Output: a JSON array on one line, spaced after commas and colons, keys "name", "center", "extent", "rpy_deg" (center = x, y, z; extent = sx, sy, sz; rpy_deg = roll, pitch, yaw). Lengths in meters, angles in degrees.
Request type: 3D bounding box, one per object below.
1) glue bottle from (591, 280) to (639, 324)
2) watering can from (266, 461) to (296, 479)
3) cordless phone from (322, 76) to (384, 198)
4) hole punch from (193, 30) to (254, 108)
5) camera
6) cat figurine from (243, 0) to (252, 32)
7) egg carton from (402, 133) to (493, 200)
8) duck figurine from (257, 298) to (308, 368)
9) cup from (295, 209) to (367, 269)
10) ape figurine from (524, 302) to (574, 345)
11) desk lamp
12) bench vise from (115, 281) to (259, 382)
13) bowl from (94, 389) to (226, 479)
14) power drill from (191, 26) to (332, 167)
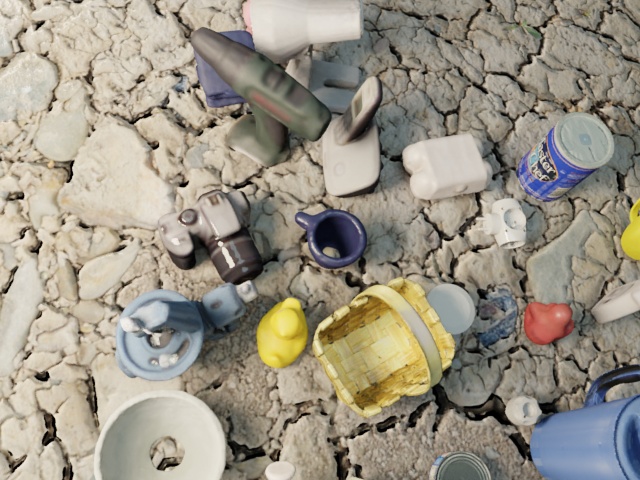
[{"name": "glue bottle", "center": [0.506, 0.087, 0.903], "extent": [0.078, 0.173, 0.037], "rpy_deg": [-33, 78, -18]}, {"name": "watering can", "center": [-0.044, 0.368, 0.700], "extent": [0.101, 0.194, 0.173], "rpy_deg": [-25, 76, -16]}, {"name": "cordless phone", "center": [0.062, -0.160, 0.912], "extent": [0.094, 0.185, 0.147], "rpy_deg": [-2, 71, -10]}, {"name": "hole punch", "center": [-0.154, -0.291, 0.975], "extent": [0.109, 0.091, 0.101], "rpy_deg": [-16, 74, -14]}, {"name": "camera", "center": [-0.155, 0.004, 0.863], "extent": [0.143, 0.100, 0.136], "rpy_deg": [-25, 76, -17]}, {"name": "cat figurine", "center": [-0.087, -0.400, 1.011], "extent": [0.128, 0.117, 0.067], "rpy_deg": [-38, 80, -19]}, {"name": "egg carton", "center": [0.219, -0.124, 0.988], "extent": [0.150, 0.069, 0.107], "rpy_deg": [-12, 73, -13]}, {"name": "duck figurine", "center": [-0.053, 0.133, 0.841], "extent": [0.077, 0.086, 0.104], "rpy_deg": [18, 69, -2]}, {"name": "cup", "center": [0.008, 0.003, 0.893], "extent": [0.117, 0.095, 0.092], "rpy_deg": [29, 69, 2]}, {"name": "ape figurine", "center": [0.369, 0.126, 0.910], "extent": [0.076, 0.092, 0.078], "rpy_deg": [-41, 81, -20]}, {"name": "desk lamp", "center": [-0.016, -0.318, 0.941], "extent": [0.203, 0.213, 0.118], "rpy_deg": [5, 70, -7]}, {"name": "bench vise", "center": [-0.187, 0.096, 0.761], "extent": [0.121, 0.219, 0.208], "rpy_deg": [42, 70, 7]}, {"name": "bowl", "center": [-0.208, 0.288, 0.766], "extent": [0.167, 0.074, 0.167], "rpy_deg": [3, 70, -8]}, {"name": "power drill", "center": [-0.096, -0.207, 0.891], "extent": [0.229, 0.208, 0.076], "rpy_deg": [28, 69, 2]}]
